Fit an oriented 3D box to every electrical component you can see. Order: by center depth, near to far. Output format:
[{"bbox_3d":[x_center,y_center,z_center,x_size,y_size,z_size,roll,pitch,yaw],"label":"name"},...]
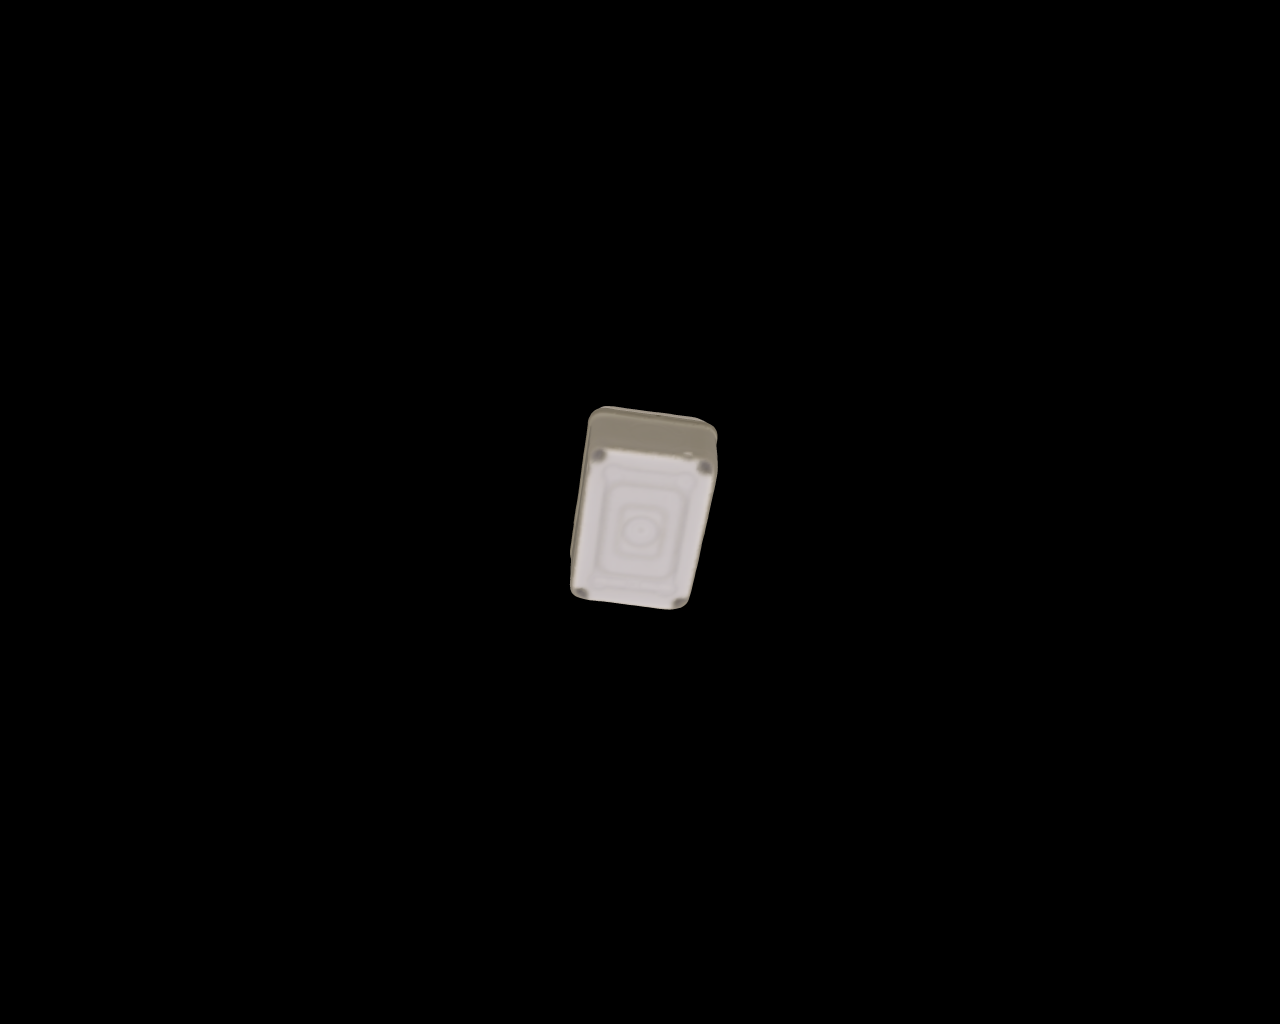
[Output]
[{"bbox_3d":[0.001,-0.003,0.650,0.078,0.113,0.057,7,32,-5],"label":"electrical component"}]
